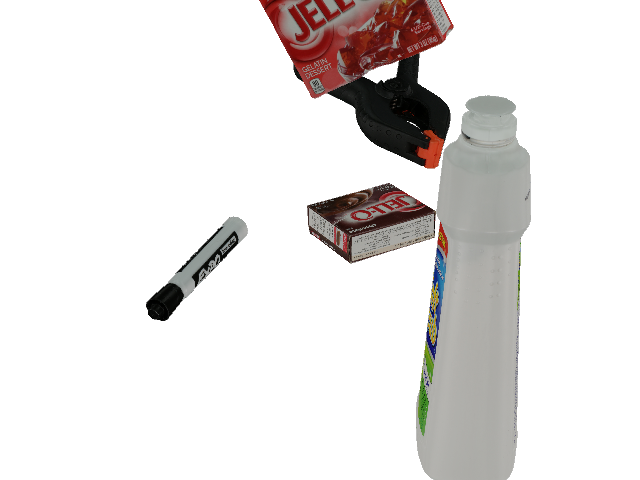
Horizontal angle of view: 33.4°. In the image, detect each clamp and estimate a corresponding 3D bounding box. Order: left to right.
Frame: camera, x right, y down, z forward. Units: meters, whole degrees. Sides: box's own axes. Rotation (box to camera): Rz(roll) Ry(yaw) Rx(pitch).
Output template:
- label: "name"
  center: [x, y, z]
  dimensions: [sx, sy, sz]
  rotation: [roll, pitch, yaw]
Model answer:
- label: "clamp"
  center: [0.049, -0.121, 0.911]
  dimensions: [0.120, 0.039, 0.171]
  rotation: [-10, 40, -10]

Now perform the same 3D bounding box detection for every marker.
- label: "marker"
  center: [-0.089, 0.020, 0.773]
  dimensions: [0.020, 0.020, 0.121]
  rotation: [0, 30, 30]

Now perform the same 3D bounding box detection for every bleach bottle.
- label: "bleach bottle"
  center: [0.097, 0.028, 0.666]
  dimensions: [0.068, 0.251, 0.102]
  rotation: [2, 30, 4]

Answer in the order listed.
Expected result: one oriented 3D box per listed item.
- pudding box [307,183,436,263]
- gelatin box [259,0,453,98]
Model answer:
- label: "pudding box"
  center: [0.055, -0.020, 1.161]
  dimensions: [0.113, 0.039, 0.090]
  rotation: [-18, 30, -25]
- label: "gelatin box"
  center: [0.017, -0.128, 0.587]
  dimensions: [0.089, 0.073, 0.030]
  rotation: [-19, 20, 30]
